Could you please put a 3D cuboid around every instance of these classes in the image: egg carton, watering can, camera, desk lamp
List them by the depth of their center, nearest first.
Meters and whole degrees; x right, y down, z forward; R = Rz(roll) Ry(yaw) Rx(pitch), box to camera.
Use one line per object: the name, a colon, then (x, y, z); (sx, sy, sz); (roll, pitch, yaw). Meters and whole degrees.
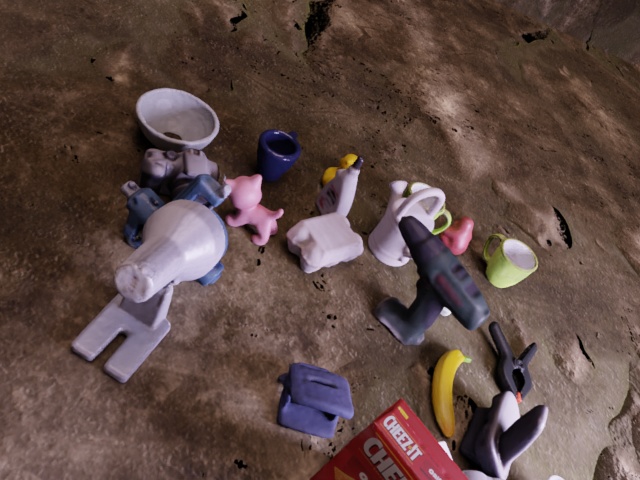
desk lamp: (-0.242, 0.065, 0.830); (0.118, 0.213, 0.203); (32, 43, 0)
camera: (-0.254, -0.099, 1.053); (0.143, 0.100, 0.136); (7, 49, -25)
egg carton: (0.010, 0.004, 1.135); (0.151, 0.069, 0.107); (-17, 61, -39)
watering can: (0.181, -0.046, 1.187); (0.101, 0.194, 0.172); (-21, 64, -40)

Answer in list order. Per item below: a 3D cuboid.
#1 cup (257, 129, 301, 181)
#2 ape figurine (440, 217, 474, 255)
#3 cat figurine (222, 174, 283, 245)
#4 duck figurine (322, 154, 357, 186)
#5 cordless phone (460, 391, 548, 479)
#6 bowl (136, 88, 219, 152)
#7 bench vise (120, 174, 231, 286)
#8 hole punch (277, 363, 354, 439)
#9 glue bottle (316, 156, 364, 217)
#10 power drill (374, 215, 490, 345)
cup: (-0.092, -0.180, 1.223); (0.091, 0.095, 0.118); (35, 43, 3)
ape figurine: (0.321, -0.017, 1.315); (0.078, 0.092, 0.076); (18, 45, -15)
cat figurine: (-0.127, -0.070, 1.087); (0.128, 0.117, 0.067); (33, 43, 1)
duck figurine: (0.056, -0.154, 1.292); (0.077, 0.086, 0.105); (42, 44, 11)
cordless phone: (0.331, 0.309, 0.958); (0.094, 0.185, 0.148); (34, 43, 3)
bowl: (-0.295, -0.229, 1.167); (0.168, 0.074, 0.167); (16, 45, -17)
bench vise: (-0.232, -0.038, 0.924); (0.208, 0.219, 0.121); (23, 44, -10)
hole punch: (-0.007, 0.240, 0.896); (0.109, 0.091, 0.101); (20, 44, -13)
glue bottle: (0.048, -0.110, 1.184); (0.037, 0.173, 0.078); (-11, 58, -36)
power drill: (0.189, 0.093, 1.055); (0.229, 0.208, 0.076); (44, 44, 13)
